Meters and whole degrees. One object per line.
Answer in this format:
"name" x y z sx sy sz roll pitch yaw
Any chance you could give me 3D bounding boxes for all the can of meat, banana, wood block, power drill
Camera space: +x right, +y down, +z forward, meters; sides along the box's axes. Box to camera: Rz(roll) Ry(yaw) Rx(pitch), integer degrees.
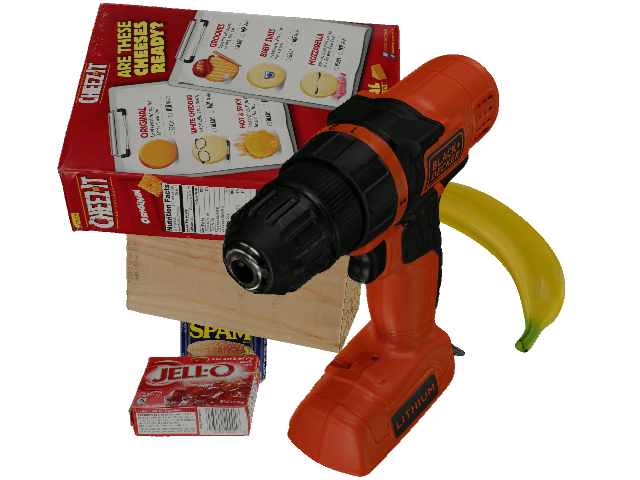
"can of meat" -0.109 0.115 1.203 0.102 0.084 0.057 2 14 2
"banana" 0.136 0.003 0.841 0.069 0.037 0.198 -17 44 -17
"wood block" -0.069 0.028 0.999 0.206 0.090 0.090 11 28 10
"power drill" 0.022 0.022 0.510 0.057 0.188 0.184 25 43 27

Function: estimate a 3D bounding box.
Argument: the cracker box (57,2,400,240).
"cracker box" -0.054 -0.078 0.724 0.213 0.164 0.072 3 -40 -1

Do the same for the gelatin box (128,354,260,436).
"gelatin box" -0.094 0.117 0.813 0.089 0.030 0.073 -1 24 5
